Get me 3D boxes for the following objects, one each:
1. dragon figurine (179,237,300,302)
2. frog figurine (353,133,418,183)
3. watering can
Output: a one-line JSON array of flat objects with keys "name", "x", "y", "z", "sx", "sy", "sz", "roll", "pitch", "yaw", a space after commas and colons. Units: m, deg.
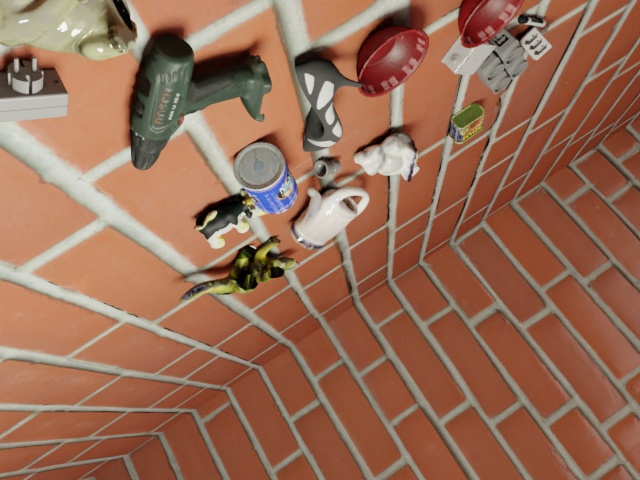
[{"name": "dragon figurine", "x": -0.223, "y": 0.116, "z": 1.455, "sx": 0.414, "sy": 0.123, "sz": 0.238, "roll": -21, "pitch": 164, "yaw": -31}, {"name": "frog figurine", "x": 0.164, "y": -0.218, "z": 1.330, "sx": 0.159, "sy": 0.124, "sz": 0.135, "roll": 5, "pitch": 163, "yaw": -2}, {"name": "watering can", "x": 0.004, "y": -0.069, "z": 1.365, "sx": 0.221, "sy": 0.105, "sz": 0.348, "roll": -43, "pitch": 160, "yaw": 24}]
